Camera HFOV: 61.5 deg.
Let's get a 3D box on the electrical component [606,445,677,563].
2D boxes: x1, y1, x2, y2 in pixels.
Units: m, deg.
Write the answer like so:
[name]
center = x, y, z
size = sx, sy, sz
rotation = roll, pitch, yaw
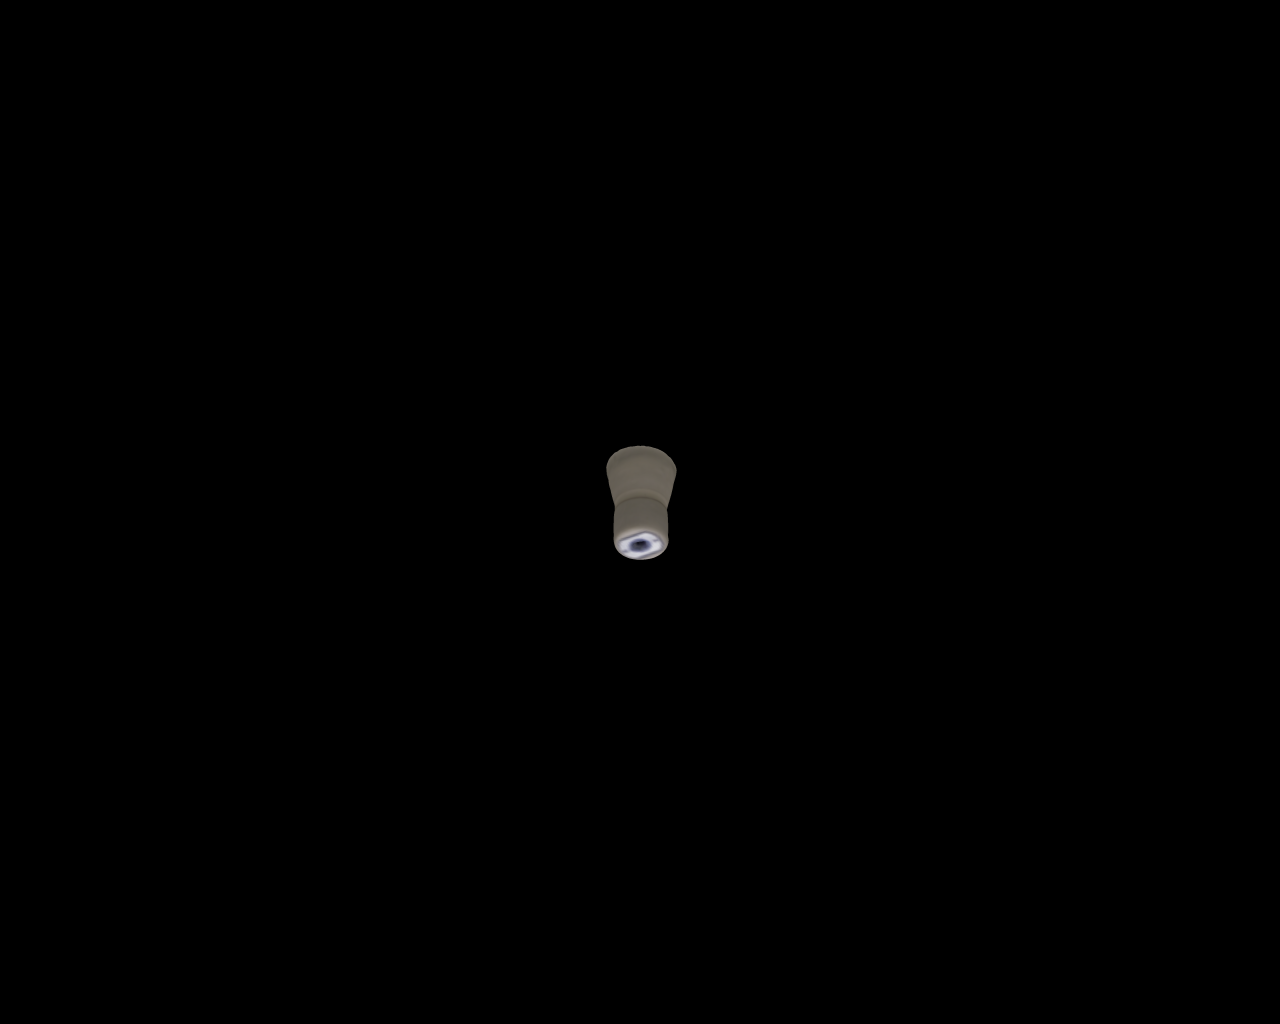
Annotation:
[electrical component]
center = 0.001, -0.003, 0.650
size = 0.044, 0.065, 0.044
rotation = 0, -40, 0
